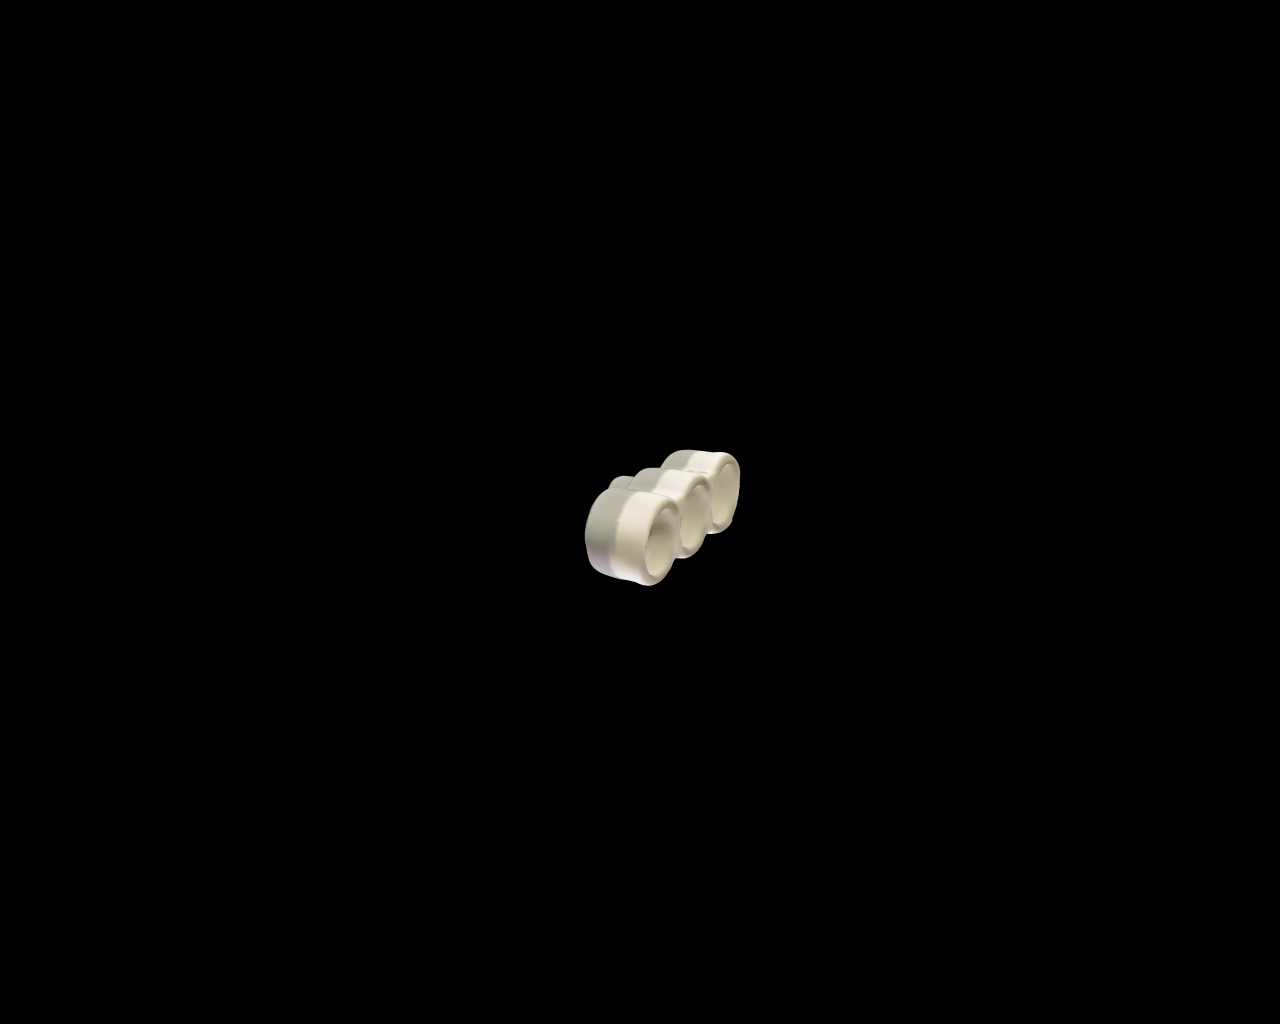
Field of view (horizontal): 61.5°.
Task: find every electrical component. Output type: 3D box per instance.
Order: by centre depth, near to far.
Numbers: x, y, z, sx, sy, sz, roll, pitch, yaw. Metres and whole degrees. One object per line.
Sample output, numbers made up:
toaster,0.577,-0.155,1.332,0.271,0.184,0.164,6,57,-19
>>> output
electrical component,0.001,-0.003,0.650,0.074,0.052,0.138,10,23,26
